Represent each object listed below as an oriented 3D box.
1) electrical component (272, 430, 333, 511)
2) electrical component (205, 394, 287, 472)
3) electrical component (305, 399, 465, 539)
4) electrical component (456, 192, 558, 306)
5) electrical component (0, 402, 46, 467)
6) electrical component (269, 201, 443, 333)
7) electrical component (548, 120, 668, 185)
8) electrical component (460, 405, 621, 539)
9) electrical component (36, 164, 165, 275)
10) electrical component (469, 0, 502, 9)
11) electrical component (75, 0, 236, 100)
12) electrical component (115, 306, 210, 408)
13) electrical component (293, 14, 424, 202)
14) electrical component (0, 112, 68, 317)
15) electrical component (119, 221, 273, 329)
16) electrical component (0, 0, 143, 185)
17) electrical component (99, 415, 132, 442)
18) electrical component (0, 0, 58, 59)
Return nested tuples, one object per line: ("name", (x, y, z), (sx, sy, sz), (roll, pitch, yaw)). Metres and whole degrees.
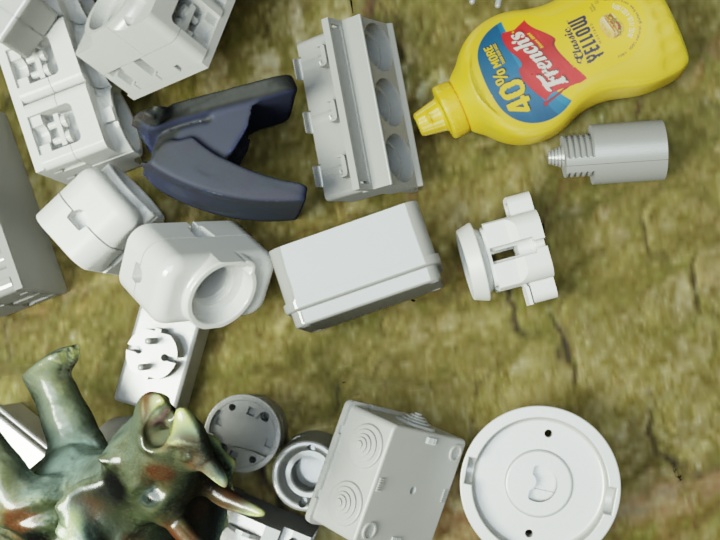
("electrical component", (-0.035, 0.146, 0.777), (0.055, 0.047, 0.055), (0, 87, 5))
("electrical component", (-0.081, 0.117, 0.783), (0.055, 0.047, 0.055), (0, 87, 5))
("electrical component", (0.020, 0.145, 0.747), (0.048, 0.100, 0.099), (18, 88, 44))
("electrical component", (0.103, -0.010, 0.769), (0.057, 0.058, 0.078), (-15, 86, 2))
("electrical component", (-0.254, 0.171, 0.792), (0.109, 0.056, 0.108), (37, 90, 6))
("electrical component", (0.000, 0.000, 0.768), (0.113, 0.078, 0.057), (-19, 82, 4))
("electrical component", (0.176, -0.083, 0.773), (0.081, 0.043, 0.043), (-3, 86, 5))
("electrical component", (0.124, 0.147, 0.756), (0.108, 0.060, 0.108), (0, 87, 5))
("electrical component", (-0.182, -0.037, 0.777), (0.059, 0.095, 0.053), (-43, 84, 1))
("electrical component", (0.097, -0.228, 0.784), (0.138, 0.052, 0.073), (10, 88, 6))
("electrical component", (-0.132, -0.206, 0.752), (0.089, 0.062, 0.150), (-11, 53, 44))
("electrical component", (-0.146, 0.060, 0.778), (0.047, 0.076, 0.083), (15, 88, 6))
("electrical component", (-0.002, -0.113, 0.778), (0.063, 0.079, 0.121), (-13, 85, 34))
("electrical component", (-0.283, -0.044, 0.790), (0.062, 0.089, 0.150), (-21, 85, 4))
("electrical component", (-0.112, 0.003, 0.760), (0.059, 0.095, 0.053), (40, 122, 39))
("electrical component", (-0.215, -0.145, 0.789), (0.062, 0.089, 0.150), (-20, 85, 4))
("electrical component", (-0.148, 0.149, 0.783), (0.077, 0.044, 0.079), (8, 127, 37))
("electrical component", (-0.237, -0.196, 0.724), (0.066, 0.047, 0.076), (34, 90, 6))
